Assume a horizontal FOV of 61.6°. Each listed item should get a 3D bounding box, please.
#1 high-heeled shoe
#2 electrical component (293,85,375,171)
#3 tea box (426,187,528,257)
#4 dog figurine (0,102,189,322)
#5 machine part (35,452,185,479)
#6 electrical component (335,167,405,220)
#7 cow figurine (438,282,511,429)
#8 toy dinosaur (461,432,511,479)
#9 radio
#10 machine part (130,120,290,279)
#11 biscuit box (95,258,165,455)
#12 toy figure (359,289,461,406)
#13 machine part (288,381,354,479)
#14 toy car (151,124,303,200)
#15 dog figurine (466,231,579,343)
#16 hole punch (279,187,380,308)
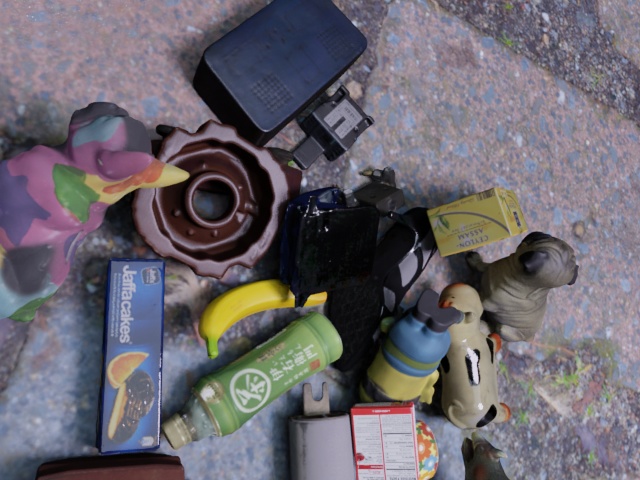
[{"bbox_3d":[0.097,0.066,0.747,0.145,0.086,0.248,24,88,-53],"label":"high-heeled shoe"},{"bbox_3d":[0.011,-0.151,0.750,0.075,0.048,0.119,50,62,-6],"label":"electrical component"},{"bbox_3d":[0.224,-0.026,0.749,0.169,0.098,0.068,-9,81,-61],"label":"tea box"},{"bbox_3d":[-0.238,-0.027,0.514,0.219,0.108,0.191,-11,80,13],"label":"dog figurine"},{"bbox_3d":[-0.210,0.318,0.521,0.201,0.087,0.201,6,77,-25],"label":"machine part"},{"bbox_3d":[0.070,-0.063,0.749,0.102,0.078,0.045,-26,118,-22],"label":"electrical component"},{"bbox_3d":[0.192,0.155,0.729,0.127,0.086,0.195,9,75,-50],"label":"cow figurine"},{"bbox_3d":[0.150,0.435,0.602,0.131,0.192,0.405,35,65,-12],"label":"toy dinosaur"},{"bbox_3d":[-0.052,-0.240,0.728,0.131,0.073,0.229,46,63,-8],"label":"radio"},{"bbox_3d":[-0.125,-0.046,0.616,0.179,0.056,0.179,-3,99,-23],"label":"machine part"},{"bbox_3d":[-0.204,0.121,0.582,0.063,0.059,0.202,4,77,-24],"label":"biscuit box"},{"bbox_3d":[0.104,0.146,0.665,0.089,0.180,0.082,-4,42,-28],"label":"toy figure"},{"bbox_3d":[0.004,0.291,0.630,0.079,0.079,0.243,2,77,-24],"label":"machine part"},{"bbox_3d":[-0.121,-0.083,0.670,0.202,0.053,0.089,7,92,-24],"label":"toy car"},{"bbox_3d":[0.297,0.078,0.751,0.172,0.190,0.121,34,67,-16],"label":"dog figurine"},{"bbox_3d":[-0.001,-0.002,0.661,0.116,0.092,0.142,-8,119,-33],"label":"hole punch"}]
